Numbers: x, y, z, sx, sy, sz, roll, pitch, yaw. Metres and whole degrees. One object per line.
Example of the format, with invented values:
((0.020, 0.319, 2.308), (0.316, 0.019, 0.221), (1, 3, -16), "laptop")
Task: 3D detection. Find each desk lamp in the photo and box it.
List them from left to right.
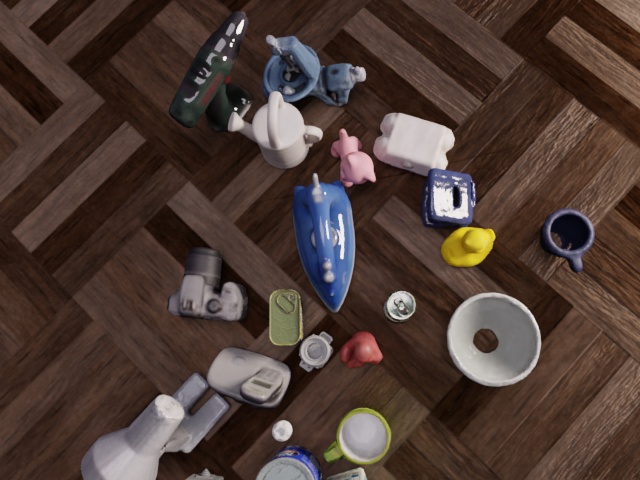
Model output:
((-0.282, 0.335, 0.994), (0.118, 0.213, 0.203), (41, 84, 11), "desk lamp")

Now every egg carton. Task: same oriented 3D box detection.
((0.186, -0.189, 1.140), (0.150, 0.069, 0.107), (17, 80, 7), "egg carton")

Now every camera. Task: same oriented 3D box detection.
((-0.214, 0.084, 1.097), (0.143, 0.101, 0.137), (3, 79, 5), "camera")

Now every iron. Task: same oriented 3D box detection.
((0.010, 0.004, 1.077), (0.118, 0.141, 0.258), (-9, 78, 2), "iron")

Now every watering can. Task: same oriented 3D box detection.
((-0.087, -0.212, 1.099), (0.173, 0.194, 0.101), (-16, 78, 1), "watering can")

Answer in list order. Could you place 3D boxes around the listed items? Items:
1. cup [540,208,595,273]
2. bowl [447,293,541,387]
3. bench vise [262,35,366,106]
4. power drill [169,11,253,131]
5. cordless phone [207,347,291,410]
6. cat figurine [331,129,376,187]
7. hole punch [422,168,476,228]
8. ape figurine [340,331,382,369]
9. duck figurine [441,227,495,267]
((0.454, 0.008, 1.069), (0.091, 0.095, 0.118), (-13, 78, 2), "cup")
((0.312, 0.183, 1.054), (0.167, 0.075, 0.167), (-1, 79, 4), "bowl")
((-0.022, -0.342, 1.108), (0.207, 0.220, 0.121), (-17, 78, 1), "bench vise")
((-0.197, -0.306, 1.118), (0.075, 0.208, 0.230), (32, 83, 10), "power drill")
((-0.135, 0.248, 1.016), (0.147, 0.185, 0.094), (14, 80, 7), "cordless phone")
((0.064, -0.157, 1.117), (0.067, 0.118, 0.128), (-20, 78, 0), "cat figurine")
((0.250, -0.082, 1.103), (0.101, 0.091, 0.109), (1, 79, 4), "hole punch")
((0.078, 0.206, 1.057), (0.077, 0.092, 0.076), (21, 81, 8), "ape figurine")
((0.283, 0.008, 1.086), (0.104, 0.086, 0.077), (-21, 78, 0), "duck figurine")
